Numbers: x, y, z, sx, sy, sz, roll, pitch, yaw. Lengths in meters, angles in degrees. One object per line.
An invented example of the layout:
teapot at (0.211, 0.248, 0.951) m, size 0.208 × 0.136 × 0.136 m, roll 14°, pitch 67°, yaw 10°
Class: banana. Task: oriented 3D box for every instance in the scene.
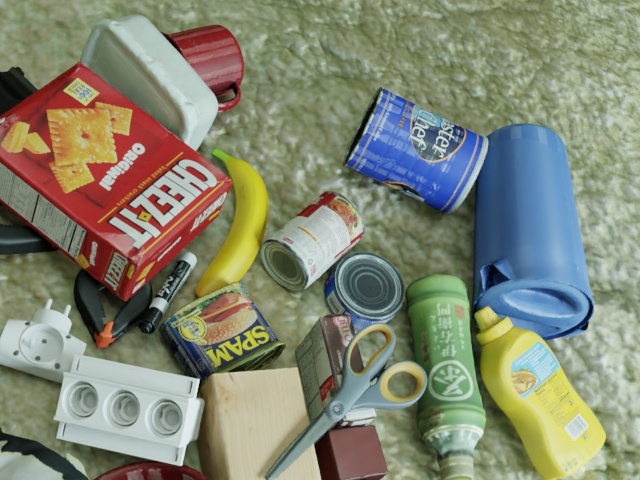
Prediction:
banana at (-0.092, -0.015, 1.167) m, size 0.069 × 0.037 × 0.197 m, roll -1°, pitch 56°, yaw 7°

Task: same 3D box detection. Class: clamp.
clamp at (-0.198, 0.031, 1.096) m, size 0.120 × 0.039 × 0.171 m, roll 3°, pitch 61°, yaw -14°
clamp at (-0.356, -0.048, 1.083) m, size 0.209 × 0.036 × 0.164 m, roll 17°, pitch 50°, yaw -14°

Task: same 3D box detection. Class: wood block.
wood block at (-0.054, 0.234, 0.998) m, size 0.090 × 0.090 × 0.206 m, roll -2°, pitch 61°, yaw -22°

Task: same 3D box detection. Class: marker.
marker at (-0.156, 0.054, 1.089) m, size 0.020 × 0.020 × 0.121 m, roll 29°, pitch 39°, yaw -3°

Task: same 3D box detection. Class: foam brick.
foam brick at (0.024, 0.220, 1.044) m, size 0.052 × 0.078 × 0.051 m, roll -3°, pitch 61°, yaw -23°

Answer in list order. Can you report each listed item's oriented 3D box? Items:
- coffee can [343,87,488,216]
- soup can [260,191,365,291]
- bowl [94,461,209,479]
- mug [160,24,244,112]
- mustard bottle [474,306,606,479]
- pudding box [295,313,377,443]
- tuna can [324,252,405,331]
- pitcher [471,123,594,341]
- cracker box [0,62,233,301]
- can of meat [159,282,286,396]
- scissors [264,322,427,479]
coffee can at (0.111, -0.104, 1.252) m, size 0.140 × 0.103 × 0.102 m, roll 25°, pitch 55°, yaw -5°
soup can at (-0.008, 0.001, 1.167) m, size 0.068 × 0.069 × 0.102 m, roll 44°, pitch 56°, yaw 8°
bowl at (-0.156, 0.273, 0.933) m, size 0.162 × 0.055 × 0.162 m, roll -7°, pitch 38°, yaw 6°
mug at (-0.134, -0.192, 1.218) m, size 0.081 × 0.093 × 0.117 m, roll -23°, pitch 61°, yaw -35°
mustard bottle at (0.225, 0.156, 1.148) m, size 0.096 × 0.058 × 0.191 m, roll -29°, pitch 85°, yaw -40°
pudding box at (0.014, 0.143, 1.078) m, size 0.039 × 0.090 × 0.113 m, roll -2°, pitch 62°, yaw -20°
tuna can at (0.049, 0.056, 1.176) m, size 0.086 × 0.034 × 0.086 m, roll 9°, pitch 58°, yaw -16°
pitcher at (0.246, -0.008, 1.242) m, size 0.145 × 0.149 × 0.242 m, roll 2°, pitch 55°, yaw 2°
cracker box at (-0.222, -0.065, 1.085) m, size 0.214 × 0.072 × 0.164 m, roll 37°, pitch 48°, yaw 7°
can of meat at (-0.100, 0.101, 1.081) m, size 0.101 × 0.058 × 0.084 m, roll -25°, pitch 70°, yaw -30°
scissors at (0.034, 0.166, 1.007) m, size 0.096 × 0.016 × 0.201 m, roll 31°, pitch 57°, yaw 0°
